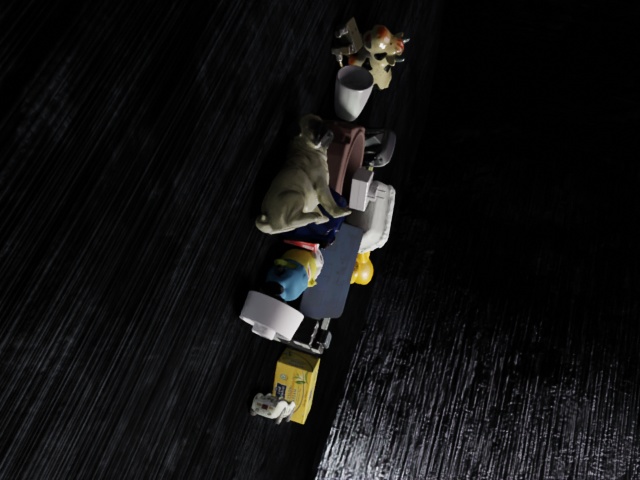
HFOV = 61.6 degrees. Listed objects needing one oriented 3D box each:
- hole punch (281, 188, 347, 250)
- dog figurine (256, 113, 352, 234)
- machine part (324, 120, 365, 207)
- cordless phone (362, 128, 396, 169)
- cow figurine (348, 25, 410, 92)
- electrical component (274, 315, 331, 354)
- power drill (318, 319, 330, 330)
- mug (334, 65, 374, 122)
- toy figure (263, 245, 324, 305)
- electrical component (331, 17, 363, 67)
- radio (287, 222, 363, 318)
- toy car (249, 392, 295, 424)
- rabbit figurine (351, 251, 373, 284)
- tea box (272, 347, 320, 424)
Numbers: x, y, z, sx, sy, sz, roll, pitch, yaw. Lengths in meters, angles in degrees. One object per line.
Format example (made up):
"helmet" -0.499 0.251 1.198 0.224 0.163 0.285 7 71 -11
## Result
"hole punch" -0.014 -0.059 1.047 0.142 0.116 0.092 -62 154 -47
"dog figurine" -0.049 -0.115 0.919 0.172 0.121 0.190 -16 90 -43
"machine part" 0.034 -0.160 1.191 0.201 0.087 0.201 -37 139 -70
"cordless phone" 0.116 -0.183 1.332 0.089 0.147 0.184 -35 124 -48
"cow figurine" 0.133 -0.412 1.231 0.194 0.127 0.085 76 28 -71
"electrical component" -0.044 0.199 1.160 0.114 0.134 0.058 77 31 -70
"power drill" -0.005 0.187 1.481 0.207 0.086 0.232 -3 110 -85
"mug" 0.069 -0.324 1.186 0.107 0.081 0.109 107 -2 -53
"toy figure" -0.057 0.063 1.070 0.180 0.089 0.082 -42 161 -53
"electrical component" 0.053 -0.402 1.087 0.078 0.045 0.102 60 35 -32
"radio" 0.008 0.061 1.217 0.131 0.073 0.229 9 99 -36
"toy car" -0.107 0.385 1.244 0.201 0.074 0.056 63 43 -72
"rabbit figurine" 0.071 0.064 1.394 0.173 0.122 0.162 13 94 -40
"tea box" -0.065 0.369 1.363 0.068 0.098 0.169 -54 154 -62
